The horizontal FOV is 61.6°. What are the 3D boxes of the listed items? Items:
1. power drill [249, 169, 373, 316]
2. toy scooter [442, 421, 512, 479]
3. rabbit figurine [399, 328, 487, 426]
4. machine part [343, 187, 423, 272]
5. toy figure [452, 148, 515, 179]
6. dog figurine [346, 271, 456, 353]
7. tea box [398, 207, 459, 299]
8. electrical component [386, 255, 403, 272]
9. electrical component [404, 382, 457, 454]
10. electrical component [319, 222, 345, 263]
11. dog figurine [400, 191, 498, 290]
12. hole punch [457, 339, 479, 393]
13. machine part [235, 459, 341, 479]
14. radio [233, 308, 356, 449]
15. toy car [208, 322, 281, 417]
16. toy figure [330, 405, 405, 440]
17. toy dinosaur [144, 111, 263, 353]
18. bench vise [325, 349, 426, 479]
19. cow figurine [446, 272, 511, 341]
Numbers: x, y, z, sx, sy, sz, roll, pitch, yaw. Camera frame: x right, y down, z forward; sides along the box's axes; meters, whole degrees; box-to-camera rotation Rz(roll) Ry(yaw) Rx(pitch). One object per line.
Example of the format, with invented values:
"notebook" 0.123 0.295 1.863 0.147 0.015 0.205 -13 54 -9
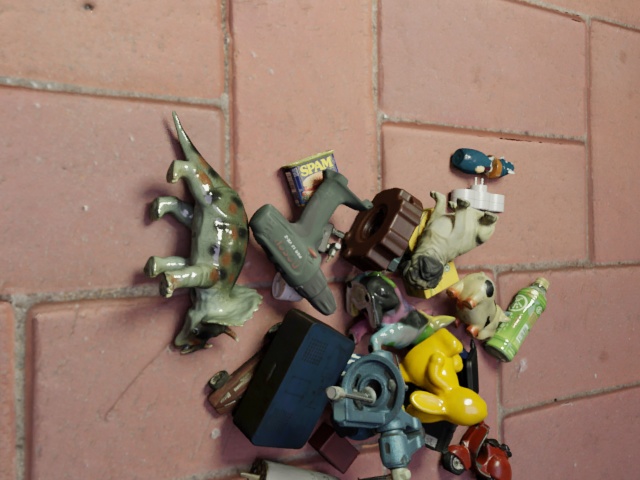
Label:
"power drill" 0.000 -0.007 0.963 0.232 0.086 0.207 45 81 -18
"toy scooter" 0.362 0.469 1.193 0.184 0.075 0.135 29 75 -19
"rabbit figurine" 0.233 0.276 1.013 0.162 0.173 0.121 -25 145 -20
"machine part" 0.115 -0.021 1.023 0.056 0.179 0.179 35 74 -20
"toy figure" 0.370 -0.170 1.211 0.154 0.058 0.064 10 71 -25
"dog figurine" 0.166 0.147 1.079 0.219 0.109 0.191 -7 97 -31
"tea box" 0.214 0.027 1.126 0.098 0.068 0.169 -25 100 -25
"electrical component" 0.137 0.021 1.059 0.047 0.119 0.075 33 73 -22
"electrical component" 0.227 0.350 1.098 0.134 0.115 0.058 -67 153 -7
"electrical component" -0.003 -0.004 1.030 0.102 0.045 0.078 32 77 -23
"dog figurine" 0.258 0.019 1.067 0.172 0.121 0.190 21 93 -23
"hole punch" 0.296 0.294 1.161 0.115 0.092 0.142 -8 92 -64
"machine part" -0.043 0.457 0.986 0.243 0.079 0.079 24 79 -23
"radio" -0.041 0.248 0.947 0.131 0.073 0.229 29 88 -41
"toy car" -0.109 0.236 0.972 0.202 0.053 0.089 -37 109 -23
"toy figure" 0.095 0.340 1.035 0.180 0.082 0.089 -2 102 -52
"toy dinosaur" -0.183 -0.007 0.907 0.192 0.131 0.404 12 79 -39
"bench vise" 0.085 0.285 0.886 0.240 0.129 0.223 29 58 -51
"cow figurine" 0.347 0.147 1.164 0.127 0.086 0.194 -36 132 -18
